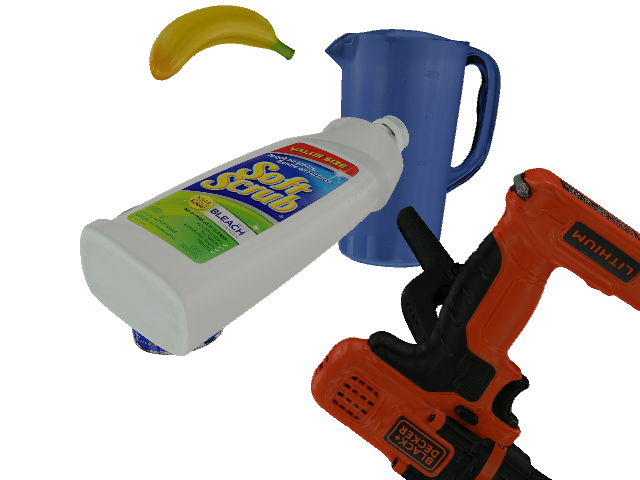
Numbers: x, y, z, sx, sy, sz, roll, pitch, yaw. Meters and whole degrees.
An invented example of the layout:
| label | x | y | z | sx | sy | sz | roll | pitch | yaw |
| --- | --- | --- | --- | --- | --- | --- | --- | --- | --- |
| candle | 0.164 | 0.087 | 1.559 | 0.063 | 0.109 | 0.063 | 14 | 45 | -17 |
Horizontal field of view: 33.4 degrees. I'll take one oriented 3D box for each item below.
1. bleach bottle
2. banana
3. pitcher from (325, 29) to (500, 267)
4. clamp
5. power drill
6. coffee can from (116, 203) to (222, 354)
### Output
| label | x | y | z | sx | sy | sz | roll | pitch | yaw |
| --- | --- | --- | --- | --- | --- | --- | --- | --- | --- |
| bleach bottle | -0.034 | -0.025 | 0.723 | 0.103 | 0.068 | 0.250 | 32 | 49 | 27 |
| banana | -0.104 | -0.196 | 1.032 | 0.070 | 0.037 | 0.197 | 44 | 38 | 20 |
| pitcher | 0.091 | -0.099 | 1.130 | 0.149 | 0.243 | 0.144 | 11 | 14 | 32 |
| clamp | 0.118 | 0.036 | 0.950 | 0.165 | 0.036 | 0.209 | 14 | 37 | 21 |
| power drill | 0.114 | 0.070 | 0.588 | 0.184 | 0.188 | 0.057 | 36 | 13 | -3 |
| coffee can | -0.165 | 0.039 | 1.167 | 0.103 | 0.140 | 0.103 | -5 | 25 | 2 |
